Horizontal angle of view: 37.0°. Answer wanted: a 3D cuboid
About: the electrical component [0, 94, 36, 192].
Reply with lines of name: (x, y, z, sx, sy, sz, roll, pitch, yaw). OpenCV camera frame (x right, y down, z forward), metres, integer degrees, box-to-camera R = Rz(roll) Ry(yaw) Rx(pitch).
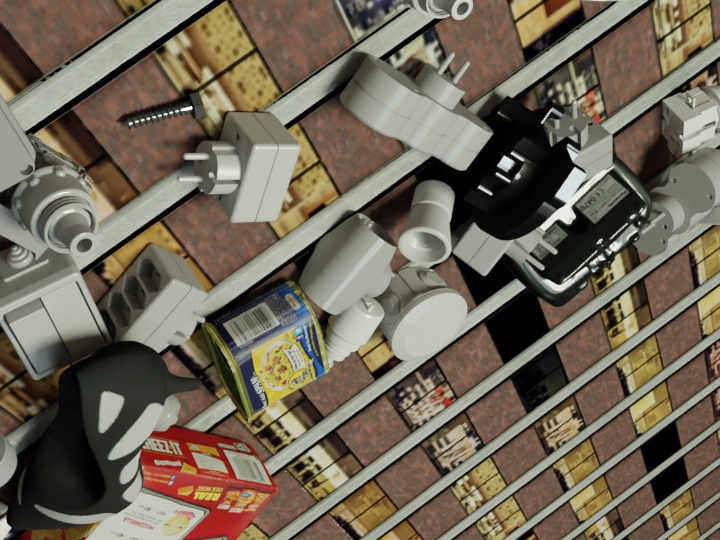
electrical component: (-0.257, -0.071, 0.624, 0.113, 0.057, 0.078, -31, 141, -10)

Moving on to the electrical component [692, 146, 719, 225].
electrical component: (0.350, -0.087, 1.084, 0.047, 0.083, 0.075, -18, 99, -25)

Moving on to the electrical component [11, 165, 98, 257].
electrical component: (-0.180, -0.031, 0.654, 0.048, 0.062, 0.048, -23, 135, -25)

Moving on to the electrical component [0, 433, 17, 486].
electrical component: (-0.290, 0.137, 0.812, 0.045, 0.045, 0.055, -31, 142, -10)

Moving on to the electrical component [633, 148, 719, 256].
electrical component: (0.301, -0.058, 1.046, 0.074, 0.052, 0.138, -32, 166, -29)

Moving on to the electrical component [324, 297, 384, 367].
electrical component: (-0.011, 0.053, 0.955, 0.040, 0.040, 0.078, 9, 122, -43)

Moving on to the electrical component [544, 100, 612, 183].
electrical component: (0.179, -0.115, 0.934, 0.066, 0.047, 0.076, -30, 141, -12)

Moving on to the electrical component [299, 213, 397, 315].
electrical component: (0.000, 0.000, 0.908, 0.077, 0.044, 0.079, -49, 141, 12)

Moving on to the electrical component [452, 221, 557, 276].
electrical component: (0.138, -0.031, 0.950, 0.083, 0.076, 0.047, -54, 177, 22)

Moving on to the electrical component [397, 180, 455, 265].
electrical component: (0.058, -0.043, 0.894, 0.044, 0.065, 0.044, 8, 140, 7)

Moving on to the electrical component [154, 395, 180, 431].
electrical component: (-0.179, 0.110, 0.883, 0.035, 0.035, 0.061, -48, 138, 11)

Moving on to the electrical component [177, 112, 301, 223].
electrical component: (-0.093, -0.072, 0.761, 0.077, 0.047, 0.065, -4, 130, -35)

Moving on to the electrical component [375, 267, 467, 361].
electrical component: (0.053, 0.040, 0.983, 0.080, 0.051, 0.080, -22, 138, -20)

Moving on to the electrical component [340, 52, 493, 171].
electrical component: (0.055, -0.131, 0.815, 0.138, 0.052, 0.073, 18, 115, -46)

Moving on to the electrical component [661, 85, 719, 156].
electrical component: (0.320, -0.145, 1.019, 0.055, 0.048, 0.066, -24, 140, -6)

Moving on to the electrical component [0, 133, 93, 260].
electrical component: (-0.212, -0.050, 0.694, 0.063, 0.042, 0.081, -47, 142, 5)

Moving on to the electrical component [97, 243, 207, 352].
electrical component: (-0.150, 0.035, 0.820, 0.083, 0.047, 0.076, -48, 141, 11)

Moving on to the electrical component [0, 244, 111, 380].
electrical component: (-0.219, 0.022, 0.742, 0.062, 0.061, 0.096, -27, 140, -15)

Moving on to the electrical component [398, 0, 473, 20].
electrical component: (0.054, -0.195, 0.744, 0.048, 0.062, 0.048, -22, 138, -21)
